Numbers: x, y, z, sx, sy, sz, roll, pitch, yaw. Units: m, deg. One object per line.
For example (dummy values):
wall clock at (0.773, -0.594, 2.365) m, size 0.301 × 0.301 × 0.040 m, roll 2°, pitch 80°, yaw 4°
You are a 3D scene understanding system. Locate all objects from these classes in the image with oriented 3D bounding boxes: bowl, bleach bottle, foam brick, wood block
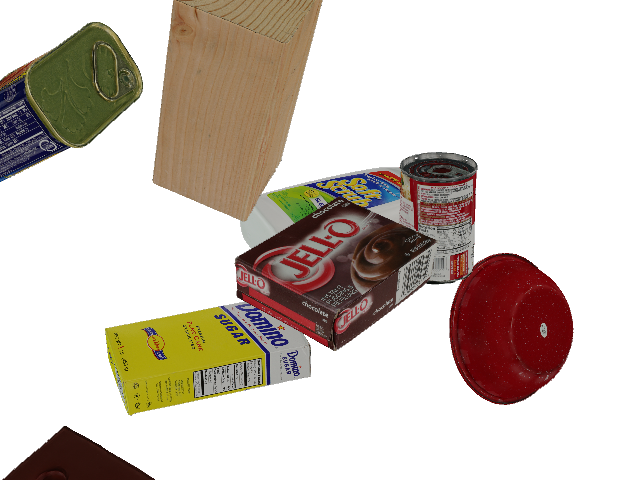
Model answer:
bowl at (0.213, 0.093, 1.115) m, size 0.161 × 0.162 × 0.055 m, roll 0°, pitch -2°, yaw -34°
bleach bottle at (0.044, -0.040, 1.172) m, size 0.250 × 0.068 × 0.103 m, roll -20°, pitch 43°, yaw -23°
foam brick at (-0.094, 0.127, 0.450) m, size 0.078 × 0.051 × 0.052 m, roll 22°, pitch 45°, yaw 29°
wood block at (-0.069, -0.123, 0.854) m, size 0.091 × 0.090 × 0.206 m, roll 23°, pitch -39°, yaw 4°

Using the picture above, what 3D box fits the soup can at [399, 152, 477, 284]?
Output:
soup can at (0.105, -0.020, 0.954) m, size 0.068 × 0.102 × 0.068 m, roll -2°, pitch 24°, yaw 1°

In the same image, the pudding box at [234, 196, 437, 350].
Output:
pudding box at (0.011, 0.019, 0.728) m, size 0.090 × 0.039 × 0.113 m, roll 27°, pitch 39°, yaw 32°

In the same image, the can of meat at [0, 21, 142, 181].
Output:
can of meat at (-0.177, -0.087, 0.685) m, size 0.084 × 0.057 × 0.102 m, roll -20°, pitch 23°, yaw 32°

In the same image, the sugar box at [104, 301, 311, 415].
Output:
sugar box at (-0.106, 0.104, 1.001) m, size 0.176 × 0.048 × 0.093 m, roll -13°, pitch 33°, yaw -16°
